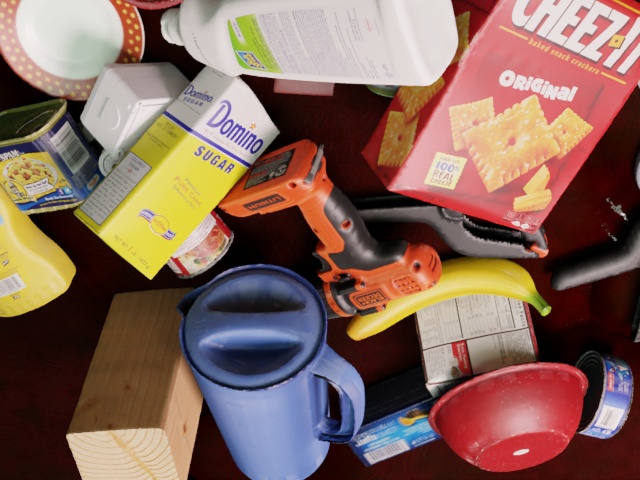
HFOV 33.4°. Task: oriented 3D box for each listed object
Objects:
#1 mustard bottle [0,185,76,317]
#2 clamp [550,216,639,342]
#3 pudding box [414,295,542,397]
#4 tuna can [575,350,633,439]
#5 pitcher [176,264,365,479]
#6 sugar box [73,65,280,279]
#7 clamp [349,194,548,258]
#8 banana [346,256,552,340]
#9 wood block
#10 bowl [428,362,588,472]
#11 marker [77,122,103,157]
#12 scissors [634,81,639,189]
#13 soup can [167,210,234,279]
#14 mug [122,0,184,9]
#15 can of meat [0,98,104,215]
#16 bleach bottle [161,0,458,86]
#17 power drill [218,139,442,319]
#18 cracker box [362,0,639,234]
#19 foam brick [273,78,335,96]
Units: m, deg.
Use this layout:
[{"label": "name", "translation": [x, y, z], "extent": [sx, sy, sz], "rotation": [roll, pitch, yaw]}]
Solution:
[{"label": "mustard bottle", "translation": [-0.325, -0.016, 1.018], "extent": [0.096, 0.058, 0.191], "rotation": [-20, 121, 22]}, {"label": "clamp", "translation": [0.305, 0.016, 1.014], "extent": [0.120, 0.039, 0.172], "rotation": [21, 119, -16]}, {"label": "pudding box", "translation": [0.153, 0.096, 1.043], "extent": [0.113, 0.090, 0.039], "rotation": [-13, 151, 11]}, {"label": "tuna can", "translation": [0.282, 0.157, 1.081], "extent": [0.033, 0.086, 0.086], "rotation": [14, 124, -9]}, {"label": "pitcher", "translation": [-0.042, 0.147, 1.033], "extent": [0.145, 0.149, 0.243], "rotation": [-17, 144, -6]}, {"label": "sugar box", "translation": [-0.118, -0.059, 0.912], "extent": [0.176, 0.048, 0.093], "rotation": [-48, 147, -6]}, {"label": "clamp", "translation": [0.116, -0.034, 0.992], "extent": [0.210, 0.036, 0.165], "rotation": [33, 123, -15]}, {"label": "banana", "translation": [0.120, 0.051, 1.031], "extent": [0.198, 0.069, 0.037], "rotation": [-10, 138, 16]}, {"label": "wood block", "translation": [-0.166, 0.144, 1.027], "extent": [0.090, 0.206, 0.091], "rotation": [-5, 123, 6]}, {"label": "bowl", "translation": [0.189, 0.181, 1.037], "extent": [0.162, 0.055, 0.162], "rotation": [-8, 146, -5]}, {"label": "marker", "translation": [-0.196, -0.058, 1.005], "extent": [0.020, 0.020, 0.121], "rotation": [-19, 121, 15]}, {"label": "scissors", "translation": [0.287, -0.106, 0.945], "extent": [0.201, 0.016, 0.096], "rotation": [37, 118, -19]}, {"label": "soup can", "translation": [-0.138, -0.023, 0.996], "extent": [0.069, 0.068, 0.102], "rotation": [-28, 118, 20]}, {"label": "mug", "translation": [-0.141, -0.244, 0.839], "extent": [0.117, 0.081, 0.093], "rotation": [14, 123, -6]}, {"label": "can of meat", "translation": [-0.252, -0.073, 0.964], "extent": [0.102, 0.057, 0.084], "rotation": [-6, 128, 32]}, {"label": "bleach bottle", "translation": [-0.025, -0.170, 0.812], "extent": [0.251, 0.068, 0.102], "rotation": [8, 137, 35]}, {"label": "power drill", "translation": [-0.006, 0.001, 0.988], "extent": [0.185, 0.057, 0.187], "rotation": [-20, 128, 36]}, {"label": "cracker box", "translation": [0.158, -0.120, 0.857], "extent": [0.164, 0.072, 0.214], "rotation": [16, 117, -31]}, {"label": "foam brick", "translation": [-0.010, -0.168, 0.901], "extent": [0.053, 0.051, 0.078], "rotation": [5, 124, -1]}]
